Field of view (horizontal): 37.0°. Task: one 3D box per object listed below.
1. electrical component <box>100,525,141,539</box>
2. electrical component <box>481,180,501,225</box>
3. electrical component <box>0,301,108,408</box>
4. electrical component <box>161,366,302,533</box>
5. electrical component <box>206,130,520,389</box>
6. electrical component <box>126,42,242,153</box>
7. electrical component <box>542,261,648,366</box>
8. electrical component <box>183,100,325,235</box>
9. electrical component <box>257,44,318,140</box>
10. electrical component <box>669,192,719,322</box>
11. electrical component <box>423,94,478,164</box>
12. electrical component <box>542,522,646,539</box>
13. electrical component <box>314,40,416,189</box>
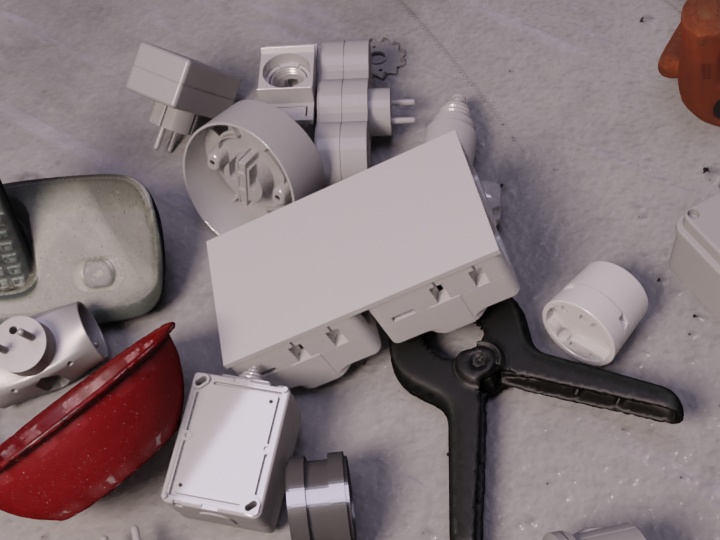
[{"bbox_3d":[-0.134,0.188,0.629,0.077,0.044,0.079,-17,55,-7],"label":"electrical component"},{"bbox_3d":[0.072,-0.047,0.782,0.061,0.035,0.035,0,55,8],"label":"electrical component"},{"bbox_3d":[-0.216,0.052,0.704,0.077,0.079,0.043,-26,74,-1],"label":"electrical component"},{"bbox_3d":[-0.074,0.107,0.662,0.062,0.061,0.096,8,67,11],"label":"electrical component"},{"bbox_3d":[0.000,0.000,0.710,0.186,0.060,0.105,-23,50,11],"label":"electrical component"},{"bbox_3d":[-0.142,-0.128,0.839,0.047,0.083,0.075,24,99,20],"label":"electrical component"},{"bbox_3d":[0.157,0.027,0.710,0.055,0.055,0.047,33,60,25],"label":"electrical component"},{"bbox_3d":[-0.077,-0.070,0.775,0.099,0.099,0.064,26,55,21],"label":"electrical component"},{"bbox_3d":[-0.053,-0.135,0.836,0.042,0.063,0.081,-2,55,6],"label":"electrical component"},{"bbox_3d":[0.271,-0.001,0.717,0.078,0.057,0.113,-27,57,-13],"label":"electrical component"},{"bbox_3d":[0.069,-0.101,0.815,0.040,0.040,0.078,7,56,10],"label":"electrical component"},{"bbox_3d":[0.132,0.180,0.590,0.051,0.080,0.080,-10,55,-8],"label":"electrical component"},{"bbox_3d":[0.006,-0.121,0.828,0.074,0.052,0.138,-1,55,4],"label":"electrical component"}]
